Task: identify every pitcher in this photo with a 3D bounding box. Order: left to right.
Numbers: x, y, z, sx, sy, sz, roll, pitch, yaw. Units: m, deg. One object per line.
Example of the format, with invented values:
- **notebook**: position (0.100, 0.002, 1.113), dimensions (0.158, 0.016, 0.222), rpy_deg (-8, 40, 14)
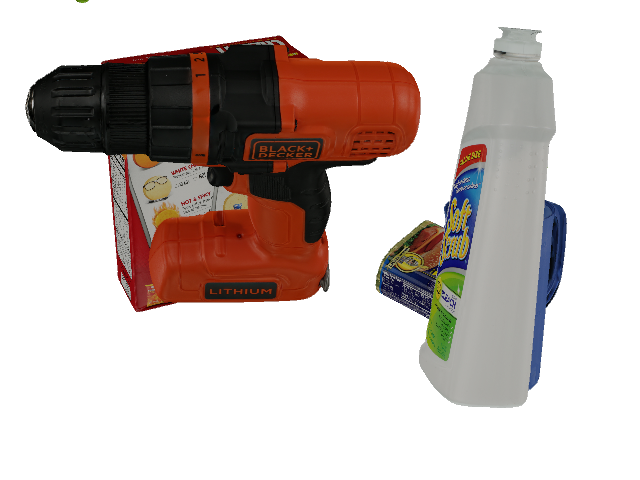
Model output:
- **pitcher**: position (0.231, 0.065, 1.340), dimensions (0.149, 0.243, 0.145), rpy_deg (1, 21, 12)

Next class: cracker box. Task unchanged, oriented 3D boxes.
- **cracker box**: position (-0.097, -0.058, 0.922), dimensions (0.164, 0.214, 0.072), rpy_deg (-13, 34, -23)

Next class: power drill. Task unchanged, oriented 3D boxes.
- **power drill**: position (-0.053, -0.029, 0.561), dimensions (0.184, 0.057, 0.188), rpy_deg (0, -27, -9)

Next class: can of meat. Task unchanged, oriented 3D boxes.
- **can of meat**: position (0.117, 0.032, 1.068), dimensions (0.084, 0.057, 0.101), rpy_deg (27, 45, 29)

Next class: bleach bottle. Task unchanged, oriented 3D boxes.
- **bleach bottle**: position (0.119, -0.019, 0.733), dimensions (0.068, 0.251, 0.102), rpy_deg (3, 13, -8)

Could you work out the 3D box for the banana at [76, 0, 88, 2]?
- **banana**: position (-0.239, -0.221, 0.765), dimensions (0.198, 0.069, 0.037), rpy_deg (15, -37, 16)
